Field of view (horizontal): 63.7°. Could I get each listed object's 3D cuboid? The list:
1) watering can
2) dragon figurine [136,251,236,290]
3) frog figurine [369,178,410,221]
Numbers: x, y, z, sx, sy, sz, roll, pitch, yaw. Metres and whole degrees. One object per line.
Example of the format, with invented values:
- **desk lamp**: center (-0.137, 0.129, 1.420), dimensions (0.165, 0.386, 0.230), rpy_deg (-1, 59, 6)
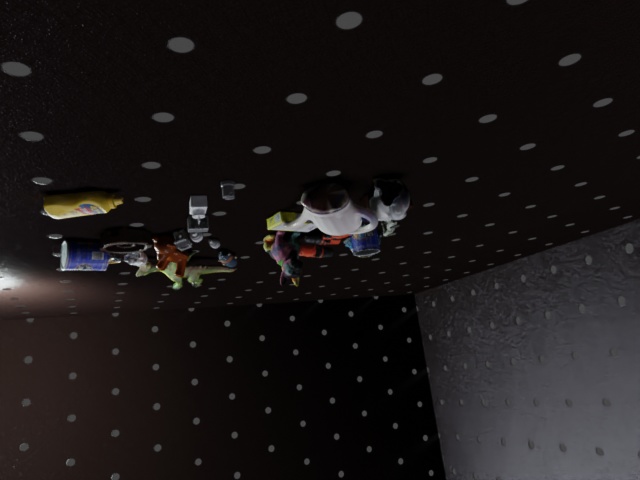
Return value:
- **watering can**: center (0.005, -0.081, 1.606), dimensions (0.347, 0.106, 0.220), rpy_deg (2, -30, 24)
- **dragon figurine**: center (-0.563, 0.110, 2.186), dimensions (0.411, 0.124, 0.238), rpy_deg (-9, -22, -14)
- **frog figurine**: center (0.214, -0.111, 1.591), dimensions (0.124, 0.139, 0.156), rpy_deg (-32, -30, -16)
